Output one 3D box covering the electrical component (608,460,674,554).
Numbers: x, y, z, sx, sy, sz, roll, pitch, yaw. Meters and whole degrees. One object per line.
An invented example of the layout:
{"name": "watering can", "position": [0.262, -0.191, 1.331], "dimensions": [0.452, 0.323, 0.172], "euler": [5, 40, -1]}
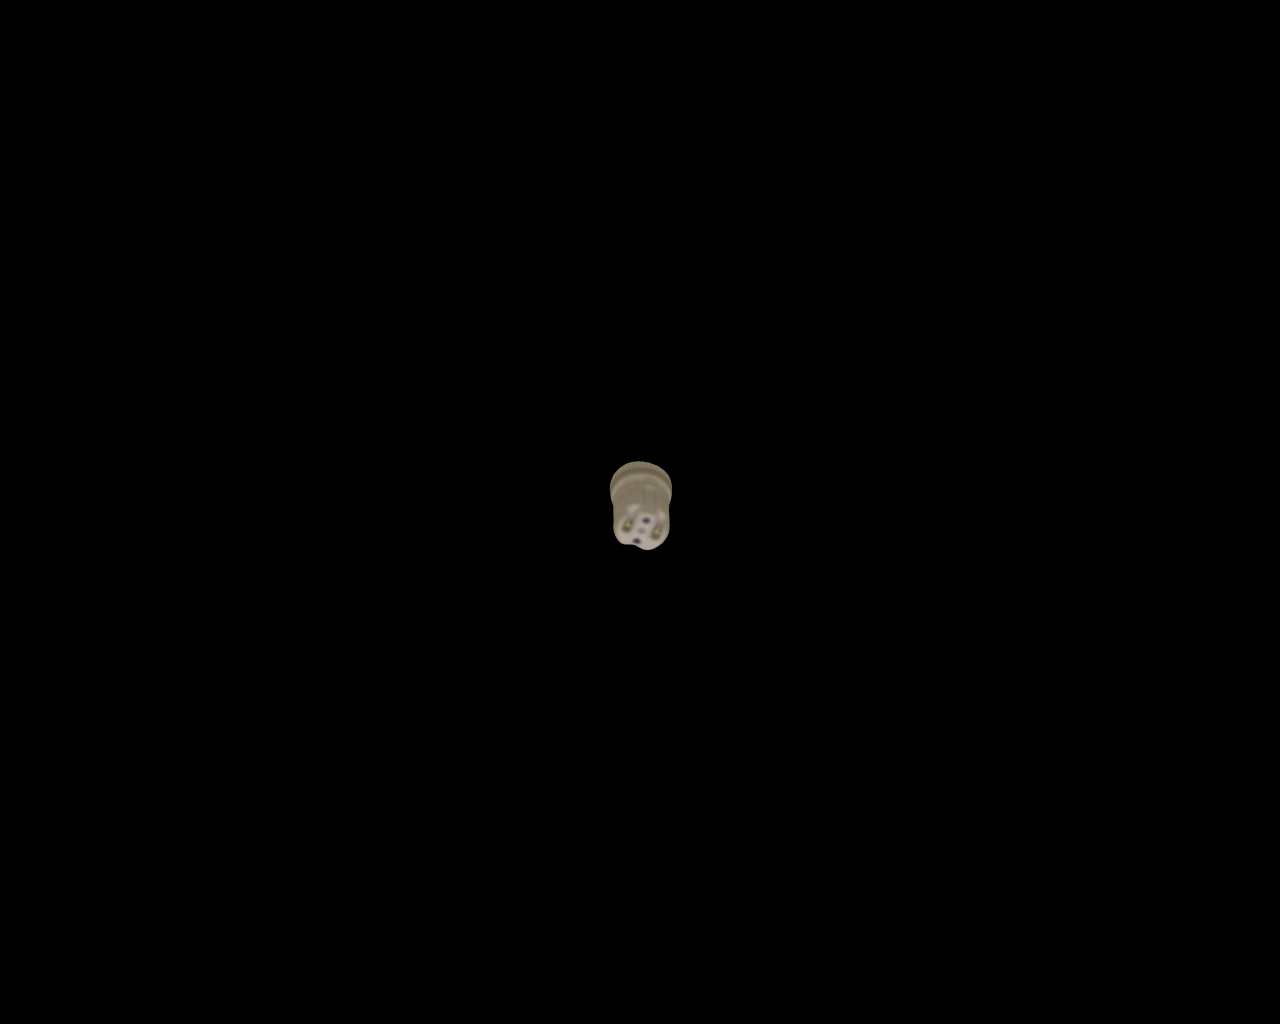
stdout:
{"name": "electrical component", "position": [0.001, -0.003, 0.650], "dimensions": [0.040, 0.040, 0.046], "euler": [0, 41, 0]}
